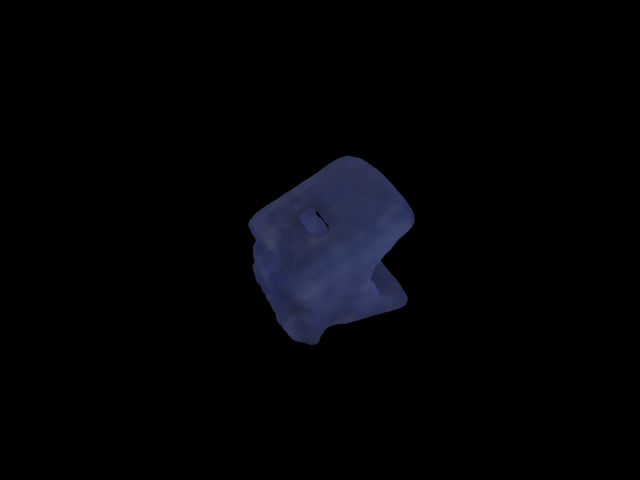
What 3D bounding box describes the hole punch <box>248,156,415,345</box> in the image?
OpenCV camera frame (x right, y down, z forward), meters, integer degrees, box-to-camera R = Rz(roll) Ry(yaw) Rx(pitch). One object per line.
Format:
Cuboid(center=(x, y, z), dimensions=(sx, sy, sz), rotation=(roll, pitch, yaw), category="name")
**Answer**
Cuboid(center=(0.004, 0.001, 0.400), dimensions=(0.101, 0.091, 0.108), rotation=(-14, 36, -20), category="hole punch")
